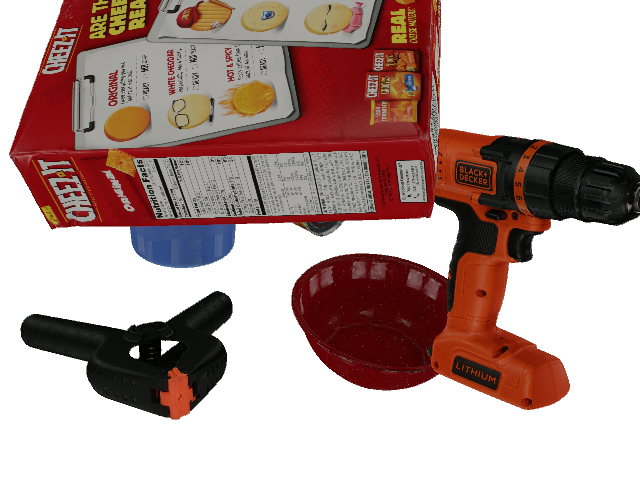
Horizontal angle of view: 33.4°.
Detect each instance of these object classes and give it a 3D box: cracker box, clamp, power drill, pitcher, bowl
[{"bbox_3d":[-0.041,-0.087,0.591,0.214,0.164,0.072,-2,-40,10],"label":"cracker box"},{"bbox_3d":[-0.113,0.076,0.761,0.164,0.036,0.210,-9,14,-25],"label":"clamp"},{"bbox_3d":[0.142,0.019,0.755,0.057,0.188,0.185,-12,21,-38],"label":"power drill"},{"bbox_3d":[-0.150,-0.098,1.065,0.149,0.243,0.144,13,28,21],"label":"pitcher"},{"bbox_3d":[0.052,0.079,0.920,0.162,0.055,0.162,6,33,-4],"label":"bowl"}]

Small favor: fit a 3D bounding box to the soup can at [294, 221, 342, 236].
[{"bbox_3d":[-0.025,-0.052,1.215,0.068,0.068,0.102,0,18,-45],"label":"soup can"}]
